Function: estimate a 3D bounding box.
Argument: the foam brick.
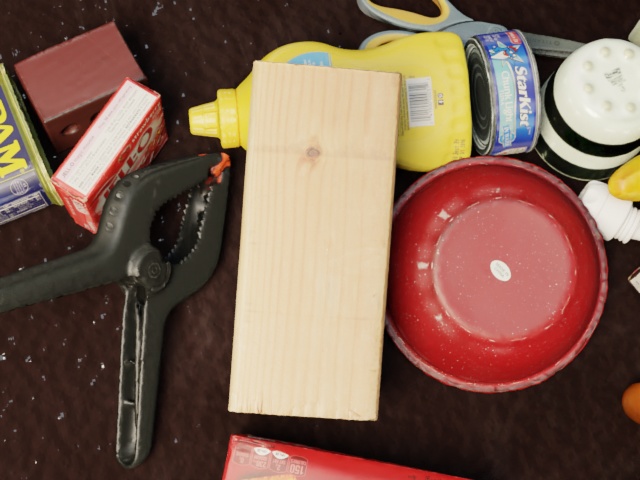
[{"bbox_3d":[-0.163,-0.106,0.741,0.078,0.053,0.051,-27,76,-11],"label":"foam brick"}]

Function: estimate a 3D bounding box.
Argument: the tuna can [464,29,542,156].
[{"bbox_3d":[0.124,-0.101,0.739,0.033,0.086,0.086,-8,73,-4],"label":"tuna can"}]

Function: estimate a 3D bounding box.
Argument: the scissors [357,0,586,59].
[{"bbox_3d":[0.115,-0.136,0.786,0.202,0.016,0.096,24,74,4],"label":"scissors"}]

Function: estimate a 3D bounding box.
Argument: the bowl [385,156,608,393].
[{"bbox_3d":[0.115,0.021,0.698,0.162,0.055,0.162,0,85,-1],"label":"bowl"}]

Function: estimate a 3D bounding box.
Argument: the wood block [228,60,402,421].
[{"bbox_3d":[-0.004,0.001,0.665,0.091,0.090,0.206,4,91,-3],"label":"wood block"}]

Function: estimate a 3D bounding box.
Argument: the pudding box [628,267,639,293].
[{"bbox_3d":[0.283,0.040,0.729,0.090,0.039,0.113,-35,75,-13],"label":"pudding box"}]

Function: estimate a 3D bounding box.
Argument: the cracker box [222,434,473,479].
[{"bbox_3d":[0.004,0.235,0.632,0.164,0.072,0.213,11,72,1],"label":"cracker box"}]

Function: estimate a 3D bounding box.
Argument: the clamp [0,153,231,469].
[{"bbox_3d":[-0.115,0.030,0.687,0.209,0.036,0.164,-53,127,-32],"label":"clamp"}]

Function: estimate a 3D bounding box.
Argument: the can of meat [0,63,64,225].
[{"bbox_3d":[-0.232,-0.056,0.720,0.084,0.057,0.102,-23,75,-8],"label":"can of meat"}]

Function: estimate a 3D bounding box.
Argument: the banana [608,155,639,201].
[{"bbox_3d":[0.277,-0.083,0.755,0.197,0.069,0.037,-42,43,-8],"label":"banana"}]

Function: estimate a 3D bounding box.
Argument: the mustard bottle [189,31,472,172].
[{"bbox_3d":[0.005,-0.090,0.740,0.191,0.058,0.096,-5,95,-5],"label":"mustard bottle"}]

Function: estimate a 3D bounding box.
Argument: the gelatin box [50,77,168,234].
[{"bbox_3d":[-0.138,-0.054,0.714,0.030,0.073,0.089,30,74,6],"label":"gelatin box"}]
